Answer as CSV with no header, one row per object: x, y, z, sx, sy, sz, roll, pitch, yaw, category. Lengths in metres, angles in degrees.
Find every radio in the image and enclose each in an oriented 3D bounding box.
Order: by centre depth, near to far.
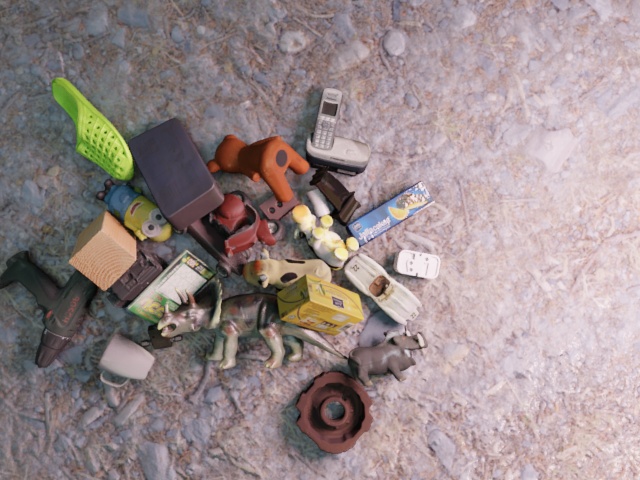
-0.312,-0.147,1.165,0.131,0.073,0.230,-31,67,-4,radio

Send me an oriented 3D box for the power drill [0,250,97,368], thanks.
-0.623,0.139,1.188,0.207,0.086,0.232,36,87,3,power drill

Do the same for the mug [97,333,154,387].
-0.432,0.276,1.193,0.107,0.081,0.109,25,85,-11,mug

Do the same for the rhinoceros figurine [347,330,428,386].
0.152,0.258,1.208,0.190,0.073,0.112,-12,91,-16,rhinoceros figurine

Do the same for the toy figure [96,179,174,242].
-0.405,-0.066,1.199,0.180,0.089,0.082,32,104,7,toy figure

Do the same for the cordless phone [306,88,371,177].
0.050,-0.245,1.217,0.147,0.089,0.184,12,85,-2,cordless phone

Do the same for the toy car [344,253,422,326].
0.143,0.112,1.226,0.202,0.056,0.073,41,88,-1,toy car

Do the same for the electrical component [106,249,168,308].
-0.400,0.090,1.176,0.134,0.115,0.058,-45,78,-2,electrical component

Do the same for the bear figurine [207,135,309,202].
-0.146,-0.165,1.193,0.131,0.196,0.120,49,57,-40,bear figurine

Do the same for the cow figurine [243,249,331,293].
-0.072,0.076,1.179,0.195,0.127,0.085,3,69,-3,cow figurine

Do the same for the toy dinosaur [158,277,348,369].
-0.142,0.180,1.188,0.405,0.131,0.192,0,93,-10,toy dinosaur

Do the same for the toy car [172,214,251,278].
-0.242,0.003,1.204,0.202,0.089,0.053,45,133,-3,toy car

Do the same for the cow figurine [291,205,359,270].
-0.002,-0.006,1.213,0.167,0.098,0.068,41,57,5,cow figurine

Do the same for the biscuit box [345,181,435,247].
0.158,-0.057,1.226,0.203,0.063,0.059,-32,89,-3,biscuit box

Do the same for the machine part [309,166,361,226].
0.034,-0.100,1.208,0.084,0.039,0.138,-49,116,-18,machine part

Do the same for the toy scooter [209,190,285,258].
-0.179,-0.027,1.168,0.184,0.075,0.135,36,62,27,toy scooter

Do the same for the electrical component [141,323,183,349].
-0.361,0.215,1.209,0.094,0.021,0.063,-10,122,-1,electrical component

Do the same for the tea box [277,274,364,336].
0.002,0.143,1.155,0.098,0.169,0.068,-34,48,29,tea box

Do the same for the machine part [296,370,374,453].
0.032,0.385,1.219,0.179,0.056,0.179,0,88,-2,machine part
